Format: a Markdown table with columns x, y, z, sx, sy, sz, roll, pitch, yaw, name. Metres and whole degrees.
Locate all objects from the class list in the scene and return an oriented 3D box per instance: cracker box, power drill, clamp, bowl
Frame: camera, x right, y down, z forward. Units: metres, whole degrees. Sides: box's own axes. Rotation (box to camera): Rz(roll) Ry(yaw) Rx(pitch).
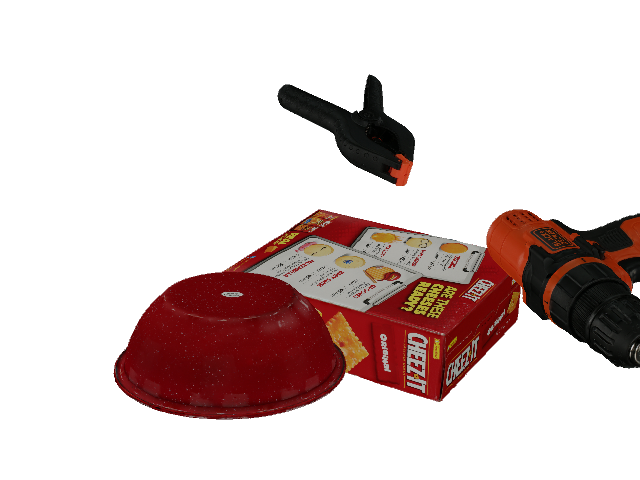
| x | y | z | sx | sy | sz | roll | pitch | yaw | name |
| --- | --- | --- | --- | --- | --- | --- | --- | --- | --- |
| 0.045 | 0.050 | 0.926 | 0.214 | 0.072 | 0.163 | 14 | 29 | 29 | cracker box |
| 0.231 | 0.017 | 0.735 | 0.187 | 0.057 | 0.184 | -9 | 28 | -16 | power drill |
| 0.032 | -0.115 | 1.072 | 0.120 | 0.039 | 0.171 | -10 | 40 | -18 | clamp |
| -0.062 | 0.062 | 0.734 | 0.162 | 0.055 | 0.162 | 1 | 18 | 0 | bowl |

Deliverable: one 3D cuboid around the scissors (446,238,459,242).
| x | y | z | sx | sy | sz | roll | pitch | yaw | name |
| --- | --- | --- | --- | --- | --- | --- | --- | --- | --- |
| 0.133 | 0.038 | 1.272 | 0.201 | 0.016 | 0.096 | -10 | 40 | -37 | scissors |
